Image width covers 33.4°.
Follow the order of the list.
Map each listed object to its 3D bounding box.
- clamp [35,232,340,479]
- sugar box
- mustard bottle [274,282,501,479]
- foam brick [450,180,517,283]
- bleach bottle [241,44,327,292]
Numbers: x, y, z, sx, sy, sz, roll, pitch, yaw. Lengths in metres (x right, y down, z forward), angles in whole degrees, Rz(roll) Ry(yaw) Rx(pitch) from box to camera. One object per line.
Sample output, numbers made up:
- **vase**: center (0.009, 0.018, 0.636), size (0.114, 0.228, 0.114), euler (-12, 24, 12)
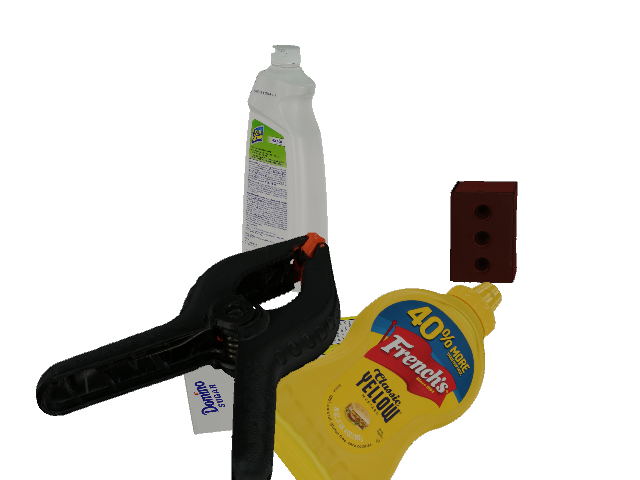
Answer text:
- **clamp**: center (-0.036, 0.054, 0.514), size (0.120, 0.039, 0.171), euler (31, 48, 25)
- **sugar box**: center (-0.031, 0.119, 0.952), size (0.176, 0.093, 0.048), euler (-4, 36, -1)
- **mustard bottle**: center (0.053, 0.088, 0.714), size (0.191, 0.096, 0.058), euler (-37, -4, -26)
- **foam brick**: center (0.135, -0.007, 0.880), size (0.053, 0.078, 0.051), euler (1, 14, 13)
- **bleach bottle**: center (-0.034, -0.078, 1.131), size (0.103, 0.251, 0.067), euler (16, 21, 37)
